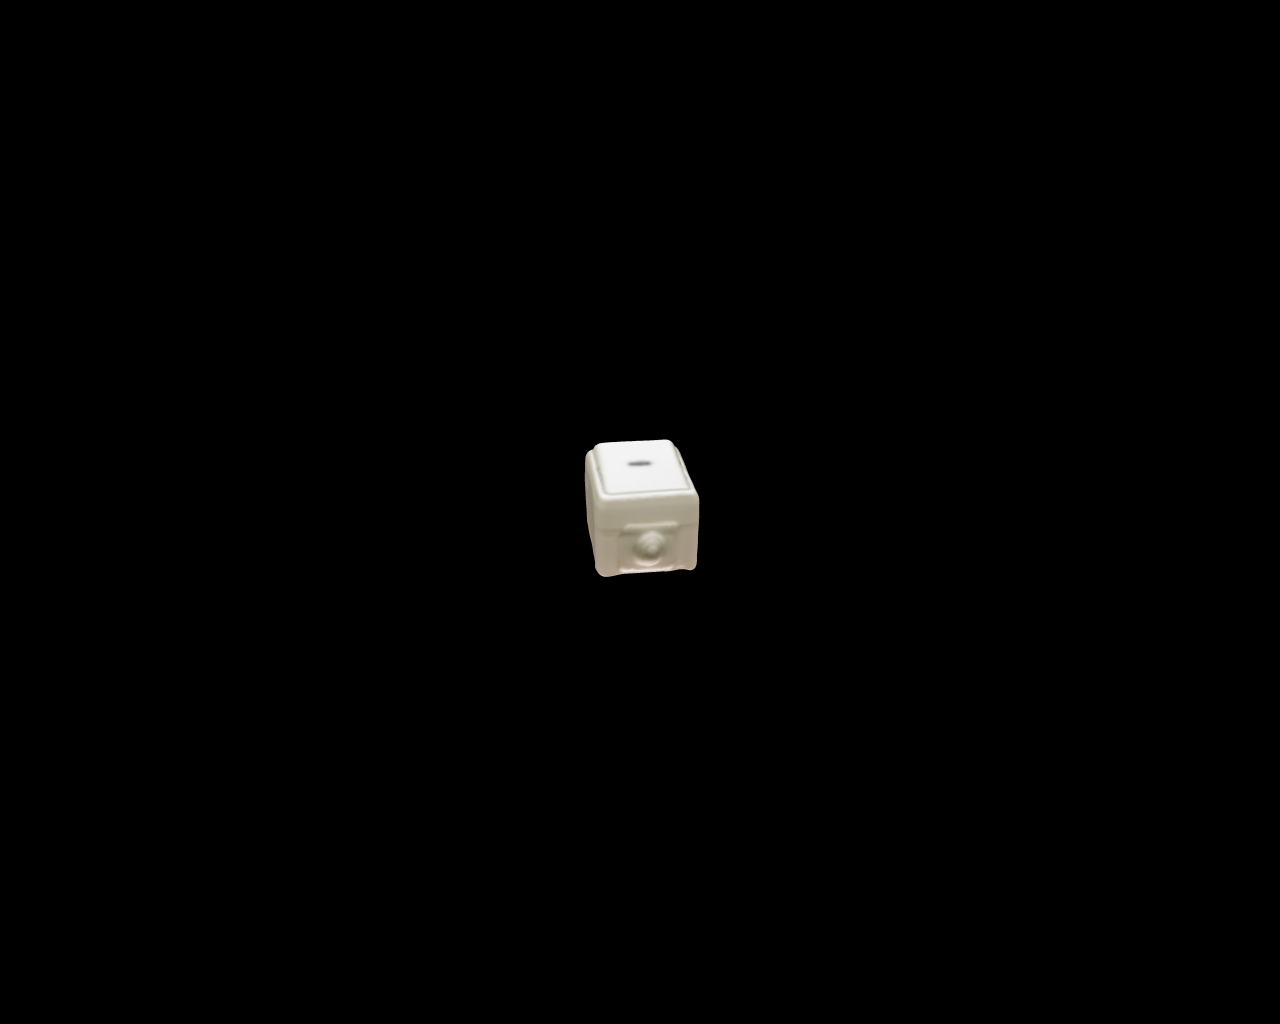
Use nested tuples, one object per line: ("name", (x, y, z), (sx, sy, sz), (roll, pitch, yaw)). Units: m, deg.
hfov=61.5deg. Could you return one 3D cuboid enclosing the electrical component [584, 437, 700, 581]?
("electrical component", (0.001, -0.003, 0.650), (0.062, 0.061, 0.096), (-3, 26, -7))
